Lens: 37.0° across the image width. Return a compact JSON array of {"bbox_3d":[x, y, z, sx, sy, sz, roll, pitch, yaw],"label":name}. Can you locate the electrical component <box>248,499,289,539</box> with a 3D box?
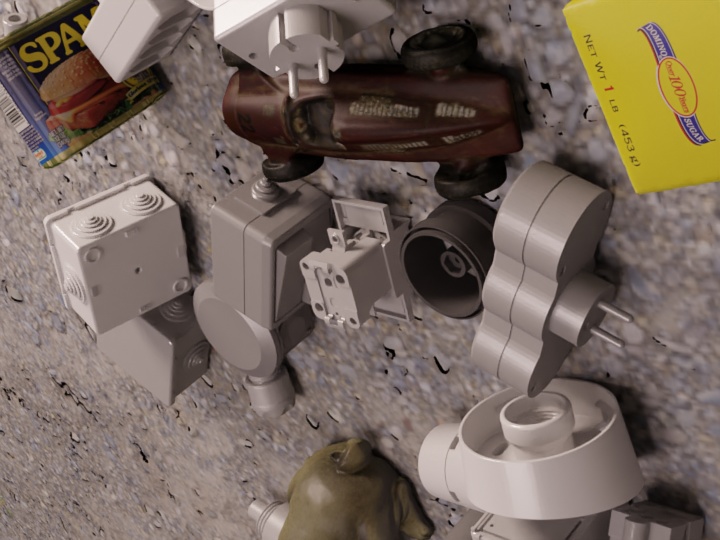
[{"bbox_3d":[-0.070,0.220,0.931,0.062,0.043,0.043,25,137,32],"label":"electrical component"}]

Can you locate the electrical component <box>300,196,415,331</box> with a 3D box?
[{"bbox_3d":[0.000,0.000,0.650,0.042,0.064,0.081,14,130,42],"label":"electrical component"}]

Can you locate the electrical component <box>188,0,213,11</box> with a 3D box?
[{"bbox_3d":[-0.079,-0.194,0.585,0.099,0.064,0.099,42,155,25],"label":"electrical component"}]

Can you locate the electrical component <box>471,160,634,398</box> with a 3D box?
[{"bbox_3d":[0.107,0.015,0.559,0.074,0.052,0.138,30,139,25],"label":"electrical component"}]

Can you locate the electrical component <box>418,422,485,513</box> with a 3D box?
[{"bbox_3d":[0.071,0.125,0.693,0.047,0.055,0.055,0,121,51],"label":"electrical component"}]

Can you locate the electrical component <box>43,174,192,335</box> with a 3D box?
[{"bbox_3d":[-0.176,-0.010,0.798,0.048,0.100,0.099,38,144,37],"label":"electrical component"}]

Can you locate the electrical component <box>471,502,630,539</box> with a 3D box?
[{"bbox_3d":[0.114,0.165,0.645,0.062,0.096,0.061,11,129,41],"label":"electrical component"}]

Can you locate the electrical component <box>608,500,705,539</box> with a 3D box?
[{"bbox_3d":[0.167,0.166,0.616,0.048,0.066,0.055,11,95,41],"label":"electrical component"}]

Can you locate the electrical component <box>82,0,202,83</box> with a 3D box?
[{"bbox_3d":[-0.144,-0.173,0.664,0.075,0.047,0.083,52,144,-2],"label":"electrical component"}]

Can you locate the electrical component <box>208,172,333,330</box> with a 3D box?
[{"bbox_3d":[-0.054,-0.018,0.692,0.061,0.062,0.096,31,140,24],"label":"electrical component"}]

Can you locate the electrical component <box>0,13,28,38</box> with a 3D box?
[{"bbox_3d":[-0.250,-0.158,0.792,0.043,0.043,0.062,31,138,24],"label":"electrical component"}]

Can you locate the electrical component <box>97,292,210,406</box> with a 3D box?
[{"bbox_3d":[-0.169,0.049,0.882,0.100,0.048,0.099,35,141,19],"label":"electrical component"}]

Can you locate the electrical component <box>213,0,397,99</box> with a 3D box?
[{"bbox_3d":[-0.028,-0.121,0.538,0.083,0.047,0.075,-21,61,31],"label":"electrical component"}]

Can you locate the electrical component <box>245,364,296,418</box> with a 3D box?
[{"bbox_3d":[-0.072,0.080,0.820,0.035,0.035,0.061,10,125,42],"label":"electrical component"}]

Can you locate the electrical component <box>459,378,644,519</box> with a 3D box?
[{"bbox_3d":[0.106,0.105,0.606,0.099,0.099,0.064,4,117,45],"label":"electrical component"}]

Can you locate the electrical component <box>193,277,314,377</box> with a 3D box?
[{"bbox_3d":[-0.076,0.032,0.768,0.080,0.051,0.080,27,138,28],"label":"electrical component"}]
